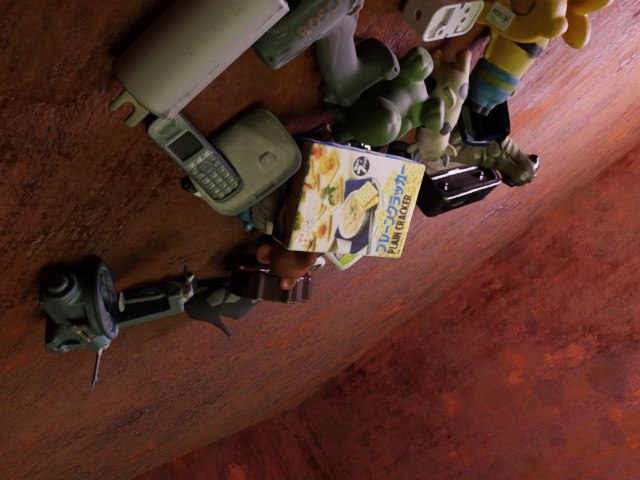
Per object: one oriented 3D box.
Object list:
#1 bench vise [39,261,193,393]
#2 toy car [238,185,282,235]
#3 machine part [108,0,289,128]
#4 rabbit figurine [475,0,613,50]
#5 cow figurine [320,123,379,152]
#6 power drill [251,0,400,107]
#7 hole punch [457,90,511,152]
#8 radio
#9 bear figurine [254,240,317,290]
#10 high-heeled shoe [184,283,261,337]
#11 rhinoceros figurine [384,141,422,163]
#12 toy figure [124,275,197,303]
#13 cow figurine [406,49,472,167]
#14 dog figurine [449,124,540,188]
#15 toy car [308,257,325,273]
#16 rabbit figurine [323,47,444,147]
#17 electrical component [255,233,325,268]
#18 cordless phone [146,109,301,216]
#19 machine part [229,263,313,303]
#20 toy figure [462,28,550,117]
[{"bbox_3d":[-0.319,0.114,0.850,0.241,0.129,0.223,-10,135,-9],"label":"bench vise"},{"bbox_3d":[-0.076,-0.065,0.860,0.109,0.103,0.161,-27,161,-19],"label":"toy car"},{"bbox_3d":[-0.117,-0.200,0.527,0.243,0.079,0.079,-38,159,13],"label":"machine part"},{"bbox_3d":[0.335,-0.357,0.779,0.173,0.162,0.121,-39,155,-41],"label":"rabbit figurine"},{"bbox_3d":[0.040,-0.150,0.888,0.098,0.068,0.167,-48,159,22],"label":"cow figurine"},{"bbox_3d":[0.040,-0.256,0.630,0.232,0.086,0.207,-34,164,6],"label":"power drill"},{"bbox_3d":[0.302,-0.235,1.014,0.092,0.142,0.115,-12,176,12],"label":"hole punch"},{"bbox_3d":[0.291,-0.139,1.197,0.229,0.131,0.073,-18,157,-35],"label":"radio"},{"bbox_3d":[-0.004,-0.003,0.923,0.196,0.132,0.120,-46,122,-24],"label":"bear figurine"},{"bbox_3d":[-0.202,0.107,1.161,0.086,0.145,0.249,-38,-171,28],"label":"high-heeled shoe"},{"bbox_3d":[0.148,-0.131,1.020,0.112,0.073,0.190,-67,166,-5],"label":"rhinoceros figurine"},{"bbox_3d":[-0.294,0.106,0.993,0.154,0.057,0.064,-17,-163,-38],"label":"toy figure"},{"bbox_3d":[0.198,-0.208,0.898,0.086,0.127,0.194,9,159,6],"label":"cow figurine"},{"bbox_3d":[0.331,-0.171,1.101,0.172,0.191,0.121,-32,160,0],"label":"dog figurine"},{"bbox_3d":[-0.037,0.017,1.144,0.056,0.073,0.201,-31,160,4],"label":"toy car"},{"bbox_3d":[0.082,-0.191,0.762,0.159,0.121,0.170,0,-149,27],"label":"rabbit figurine"},{"bbox_3d":[-0.052,-0.002,1.016,0.134,0.115,0.058,-30,163,-16],"label":"electrical component"},{"bbox_3d":[-0.123,-0.129,0.696,0.146,0.089,0.184,-35,142,6],"label":"cordless phone"},{"bbox_3d":[-0.099,0.083,1.088,0.179,0.180,0.056,2,97,-58],"label":"machine part"},{"bbox_3d":[0.310,-0.293,0.899,0.082,0.089,0.180,-13,134,-56],"label":"toy figure"}]
